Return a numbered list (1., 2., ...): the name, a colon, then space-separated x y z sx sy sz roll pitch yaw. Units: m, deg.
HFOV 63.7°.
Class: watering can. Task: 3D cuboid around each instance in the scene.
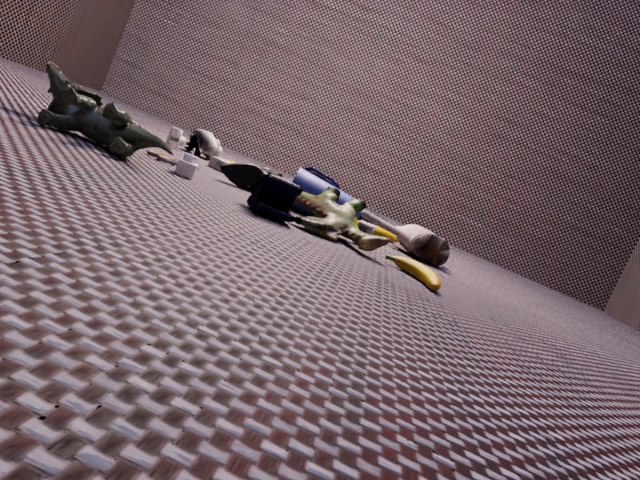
1. watering can: 0.317 -0.007 1.813 0.346 0.103 0.227 22 8 -18

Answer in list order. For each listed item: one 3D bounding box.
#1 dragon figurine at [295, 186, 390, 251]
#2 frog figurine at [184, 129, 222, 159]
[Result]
1. dragon figurine: 0.004 -0.070 1.397 0.412 0.121 0.244 25 15 18
2. frog figurine: -0.450 -0.384 2.083 0.137 0.122 0.160 4 5 38
